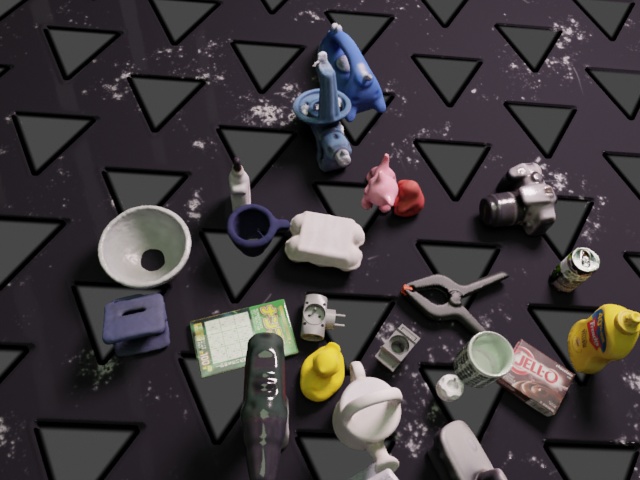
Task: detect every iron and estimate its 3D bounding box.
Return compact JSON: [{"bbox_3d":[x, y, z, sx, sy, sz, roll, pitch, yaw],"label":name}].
[{"bbox_3d":[0.057,-0.395,1.273,0.119,0.141,0.258,-19,67,-13],"label":"iron"}]

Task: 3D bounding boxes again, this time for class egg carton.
[{"bbox_3d":[0.010,0.004,1.110,0.150,0.069,0.107,9,63,0],"label":"egg carton"}]

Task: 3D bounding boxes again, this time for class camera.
[{"bbox_3d":[0.398,-0.085,1.169,0.137,0.101,0.143,-7,64,-8],"label":"camera"}]

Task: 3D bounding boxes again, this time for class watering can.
[{"bbox_3d":[0.082,0.278,0.910,0.101,0.194,0.172,-32,70,-18],"label":"watering can"}]

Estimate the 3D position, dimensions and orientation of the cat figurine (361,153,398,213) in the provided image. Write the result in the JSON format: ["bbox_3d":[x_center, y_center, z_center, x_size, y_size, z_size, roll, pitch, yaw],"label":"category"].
[{"bbox_3d":[0.125,-0.113,1.151,0.067,0.118,0.128,11,63,1],"label":"cat figurine"}]

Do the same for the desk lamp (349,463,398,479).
[{"bbox_3d":[0.044,0.402,0.834,0.203,0.213,0.117,-28,69,-17],"label":"desk lamp"}]

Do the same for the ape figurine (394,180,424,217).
[{"bbox_3d":[0.178,-0.091,1.159,0.076,0.092,0.078,26,64,8],"label":"ape figurine"}]

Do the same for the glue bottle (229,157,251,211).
[{"bbox_3d":[-0.154,-0.104,1.092,0.037,0.173,0.078,-2,64,-5],"label":"glue bottle"}]

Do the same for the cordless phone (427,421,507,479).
[{"bbox_3d":[0.247,0.351,0.892,0.094,0.185,0.147,-24,68,-15],"label":"cordless phone"}]

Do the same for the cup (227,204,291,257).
[{"bbox_3d":[-0.116,-0.010,1.092,0.118,0.095,0.091,-6,64,-7],"label":"cup"}]

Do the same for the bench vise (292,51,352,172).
[{"bbox_3d":[0.027,-0.258,1.158,0.122,0.220,0.207,-33,70,-19],"label":"bench vise"}]

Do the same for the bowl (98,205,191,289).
[{"bbox_3d":[-0.320,0.024,1.070,0.167,0.075,0.167,2,63,-4],"label":"bowl"}]

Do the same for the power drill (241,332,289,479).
[{"bbox_3d":[-0.084,0.271,0.892,0.075,0.208,0.229,-1,64,-5],"label":"power drill"}]

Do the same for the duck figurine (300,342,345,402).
[{"bbox_3d":[0.006,0.225,0.991,0.077,0.086,0.105,25,64,8],"label":"duck figurine"}]

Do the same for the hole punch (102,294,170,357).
[{"bbox_3d":[-0.324,0.141,1.002,0.109,0.091,0.101,-12,65,-10],"label":"hole punch"}]
